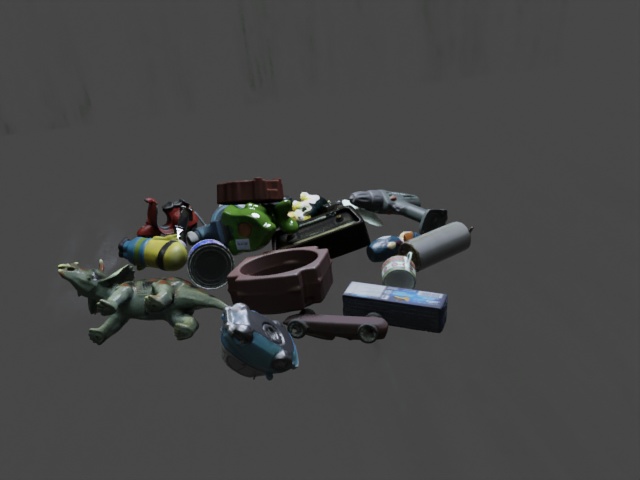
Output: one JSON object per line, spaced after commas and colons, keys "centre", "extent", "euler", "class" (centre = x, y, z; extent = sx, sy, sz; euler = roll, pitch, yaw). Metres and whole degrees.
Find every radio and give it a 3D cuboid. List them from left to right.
{"centre": [-0.003, -0.004, 1.323], "extent": [0.230, 0.073, 0.131], "euler": [-19, 26, -1], "class": "radio"}

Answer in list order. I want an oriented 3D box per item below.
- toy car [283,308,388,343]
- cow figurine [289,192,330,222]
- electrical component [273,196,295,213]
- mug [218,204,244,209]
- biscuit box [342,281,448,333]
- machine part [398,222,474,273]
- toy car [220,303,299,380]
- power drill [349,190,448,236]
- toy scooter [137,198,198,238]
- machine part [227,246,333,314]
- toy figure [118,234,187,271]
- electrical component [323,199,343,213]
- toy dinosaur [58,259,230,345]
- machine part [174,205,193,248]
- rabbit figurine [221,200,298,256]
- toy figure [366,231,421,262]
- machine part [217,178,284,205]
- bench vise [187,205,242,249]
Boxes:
{"centre": [0.030, 0.168, 1.034], "extent": [0.202, 0.053, 0.089], "euler": [0, 11, 13], "class": "toy car"}
{"centre": [-0.033, -0.076, 1.534], "extent": [0.098, 0.068, 0.167], "euler": [10, 30, 16], "class": "cow figurine"}
{"centre": [-0.118, -0.100, 1.618], "extent": [0.075, 0.047, 0.119], "euler": [-26, 31, -34], "class": "electrical component"}
{"centre": [-0.248, -0.095, 1.544], "extent": [0.081, 0.109, 0.107], "euler": [20, 18, 6], "class": "mug"}
{"centre": [0.149, 0.133, 1.071], "extent": [0.203, 0.062, 0.059], "euler": [6, 28, 22], "class": "biscuit box"}
{"centre": [0.273, 0.016, 1.271], "extent": [0.243, 0.079, 0.079], "euler": [-21, 30, -29], "class": "machine part"}
{"centre": [-0.121, 0.191, 0.952], "extent": [0.103, 0.161, 0.109], "euler": [-48, 31, 15], "class": "toy car"}
{"centre": [0.217, -0.076, 1.425], "extent": [0.232, 0.086, 0.208], "euler": [-1, 16, -43], "class": "power drill"}
{"centre": [-0.433, -0.067, 1.515], "extent": [0.184, 0.135, 0.075], "euler": [-22, 29, -33], "class": "toy scooter"}
{"centre": [-0.081, 0.085, 1.149], "extent": [0.202, 0.087, 0.201], "euler": [-8, 14, 14], "class": "machine part"}
{"centre": [-0.424, 0.037, 1.363], "extent": [0.180, 0.082, 0.089], "euler": [6, 46, 6], "class": "toy figure"}
{"centre": [0.030, -0.078, 1.524], "extent": [0.094, 0.063, 0.021], "euler": [-24, 32, -31], "class": "electrical component"}
{"centre": [-0.351, 0.124, 1.141], "extent": [0.405, 0.131, 0.192], "euler": [3, 27, 3], "class": "toy dinosaur"}
{"centre": [-0.374, -0.030, 1.454], "extent": [0.039, 0.084, 0.139], "euler": [3, 48, -1], "class": "machine part"}
{"centre": [-0.136, -0.052, 1.304], "extent": [0.159, 0.121, 0.170], "euler": [-13, 14, 24], "class": "rabbit figurine"}
{"centre": [0.189, 0.012, 1.311], "extent": [0.154, 0.057, 0.064], "euler": [-18, 18, -21], "class": "toy figure"}
{"centre": [-0.174, -0.118, 1.343], "extent": [0.179, 0.056, 0.179], "euler": [-4, 1, 0], "class": "machine part"}
{"centre": [-0.268, -0.022, 1.420], "extent": [0.224, 0.128, 0.241], "euler": [-34, 16, -32], "class": "bench vise"}
